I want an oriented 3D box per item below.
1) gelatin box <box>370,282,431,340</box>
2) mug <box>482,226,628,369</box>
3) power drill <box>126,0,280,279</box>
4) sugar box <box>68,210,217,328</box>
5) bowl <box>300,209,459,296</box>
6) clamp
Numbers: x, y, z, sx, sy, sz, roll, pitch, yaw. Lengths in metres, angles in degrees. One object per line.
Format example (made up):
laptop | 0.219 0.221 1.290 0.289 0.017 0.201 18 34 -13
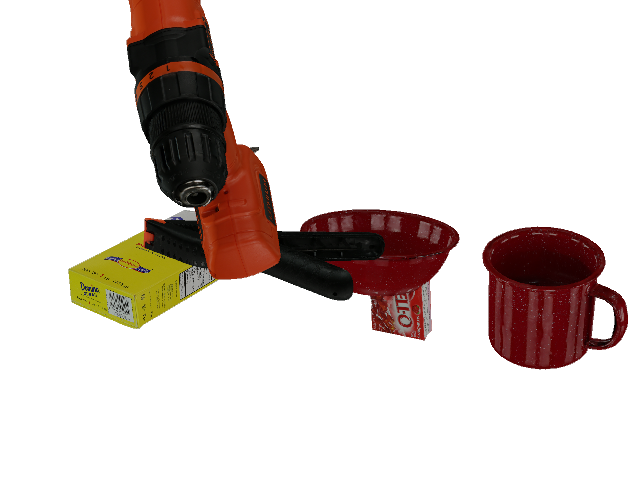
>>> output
gelatin box | 0.100 0.076 1.340 0.073 0.089 0.030 10 31 27
mug | 0.184 0.050 0.834 0.117 0.081 0.093 17 36 32
power drill | -0.072 -0.056 0.689 0.057 0.184 0.187 -13 -37 1
sugar box | -0.162 0.025 1.098 0.093 0.048 0.175 19 34 30
bowl | 0.059 0.016 1.086 0.162 0.055 0.162 2 17 -1
clamp | -0.053 0.010 0.906 0.210 0.036 0.164 7 12 5
